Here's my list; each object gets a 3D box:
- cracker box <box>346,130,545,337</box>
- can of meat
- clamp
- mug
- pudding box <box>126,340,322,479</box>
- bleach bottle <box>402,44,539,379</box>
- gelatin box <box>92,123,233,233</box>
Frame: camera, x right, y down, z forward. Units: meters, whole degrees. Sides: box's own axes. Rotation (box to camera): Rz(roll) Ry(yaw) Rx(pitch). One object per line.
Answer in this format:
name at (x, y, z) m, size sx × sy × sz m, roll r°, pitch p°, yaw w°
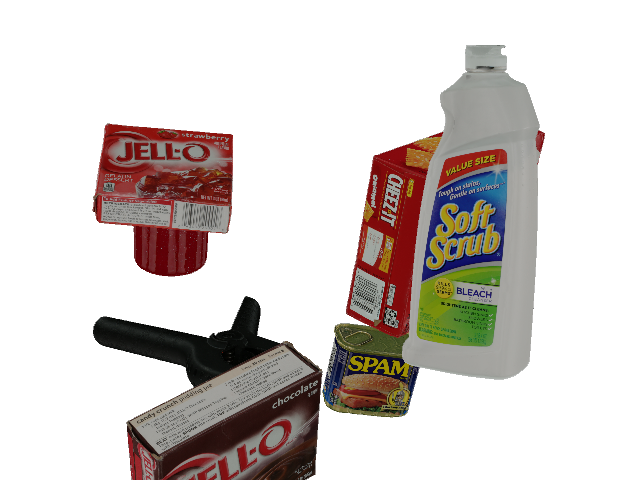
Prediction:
cracker box at (0.124, -0.019, 1.021) m, size 0.072 × 0.164 × 0.213 m, roll 26°, pitch 30°, yaw 32°
can of meat at (0.057, 0.145, 1.181) m, size 0.102 × 0.084 × 0.057 m, roll 8°, pitch 23°, yaw -11°
clamp at (-0.075, 0.095, 0.916) m, size 0.164 × 0.036 × 0.210 m, roll -11°, pitch 22°, yaw -39°
mug at (-0.172, -0.018, 1.185) m, size 0.093 × 0.081 × 0.117 m, roll -17°, pitch 34°, yaw -36°
pudding box at (-0.053, 0.119, 0.609) m, size 0.113 × 0.090 × 0.039 m, roll -26°, pitch 47°, yaw -33°
bleach bottle at (0.117, -0.024, 0.827) m, size 0.103 × 0.251 × 0.068 m, roll 7°, pitch 14°, yaw 30°
gelatin box at (-0.104, -0.043, 0.715) m, size 0.089 × 0.030 × 0.073 m, roll 5°, pitch 44°, yaw -8°
